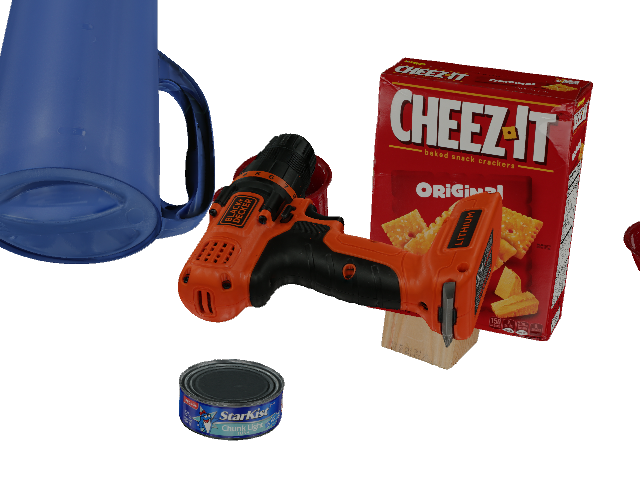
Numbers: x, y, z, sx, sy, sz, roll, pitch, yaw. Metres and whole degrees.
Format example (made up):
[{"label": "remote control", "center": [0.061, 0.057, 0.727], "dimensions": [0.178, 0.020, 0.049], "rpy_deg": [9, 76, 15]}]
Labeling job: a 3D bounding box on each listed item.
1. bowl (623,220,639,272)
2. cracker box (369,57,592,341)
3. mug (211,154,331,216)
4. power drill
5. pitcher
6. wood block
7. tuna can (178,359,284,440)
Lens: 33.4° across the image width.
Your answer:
[{"label": "bowl", "center": [0.408, 0.026, 1.150], "dimensions": [0.162, 0.055, 0.162], "rpy_deg": [-2, 24, 1]}, {"label": "cracker box", "center": [0.128, -0.033, 0.897], "dimensions": [0.164, 0.214, 0.072], "rpy_deg": [11, 25, 20]}, {"label": "mug", "center": [-0.046, -0.028, 1.024], "dimensions": [0.117, 0.081, 0.093], "rpy_deg": [-3, 38, 1]}, {"label": "power drill", "center": [0.020, -0.006, 0.699], "dimensions": [0.188, 0.057, 0.184], "rpy_deg": [7, 40, 17]}, {"label": "pitcher", "center": [-0.170, -0.112, 0.800], "dimensions": [0.145, 0.243, 0.149], "rpy_deg": [-13, -31, 20]}, {"label": "wood block", "center": [0.138, 0.027, 1.208], "dimensions": [0.090, 0.206, 0.090], "rpy_deg": [18, 26, 25]}, {"label": "tuna can", "center": [-0.073, 0.129, 0.870], "dimensions": [0.086, 0.034, 0.086], "rpy_deg": [3, 17, -1]}]
